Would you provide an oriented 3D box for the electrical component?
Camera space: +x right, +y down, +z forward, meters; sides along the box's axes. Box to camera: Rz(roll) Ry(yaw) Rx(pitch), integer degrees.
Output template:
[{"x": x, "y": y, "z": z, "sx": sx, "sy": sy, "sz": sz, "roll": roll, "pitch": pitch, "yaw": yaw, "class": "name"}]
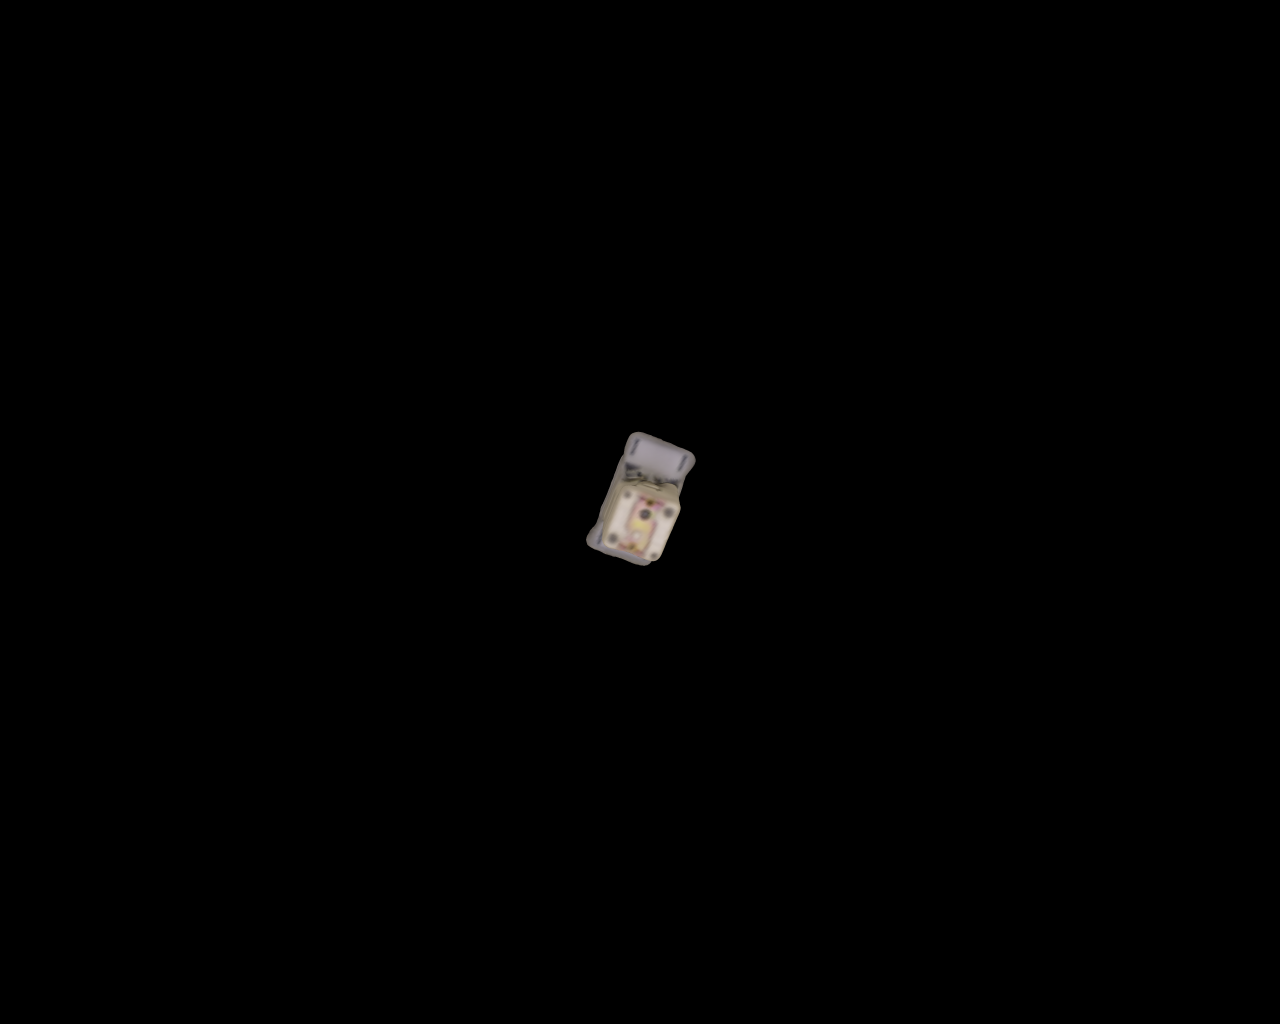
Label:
[{"x": 0.001, "y": -0.003, "z": 0.650, "sx": 0.042, "sy": 0.081, "sz": 0.064, "roll": 19, "pitch": 20, "yaw": -7, "class": "electrical component"}]
